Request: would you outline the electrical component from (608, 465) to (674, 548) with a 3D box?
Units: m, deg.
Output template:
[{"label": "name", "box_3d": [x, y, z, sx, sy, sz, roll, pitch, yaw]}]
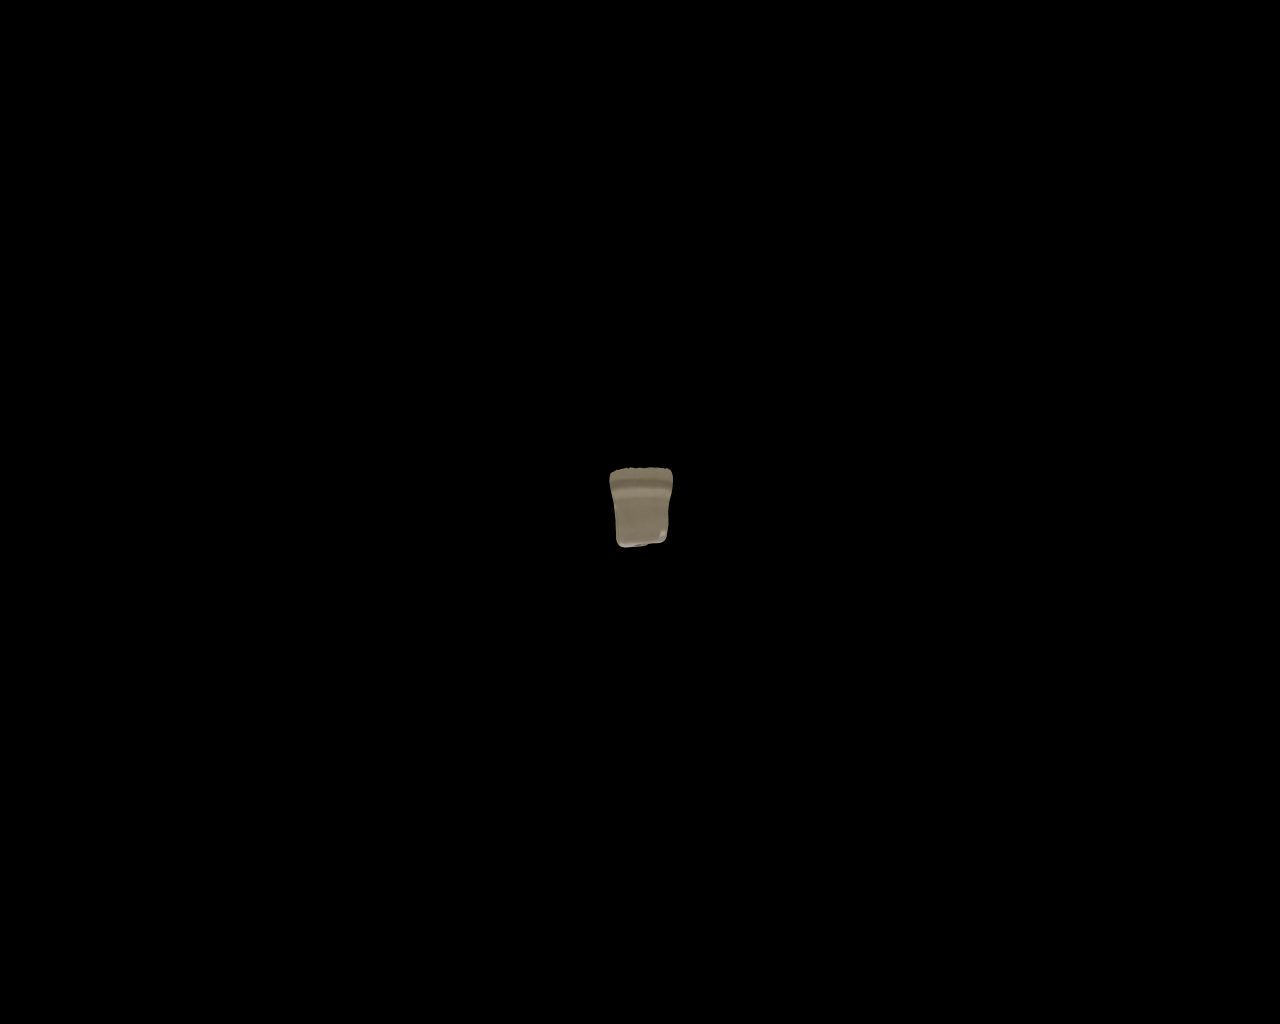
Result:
[{"label": "electrical component", "box_3d": [0.001, -0.003, 0.650, 0.040, 0.046, 0.040, 0, -7, 0]}]
